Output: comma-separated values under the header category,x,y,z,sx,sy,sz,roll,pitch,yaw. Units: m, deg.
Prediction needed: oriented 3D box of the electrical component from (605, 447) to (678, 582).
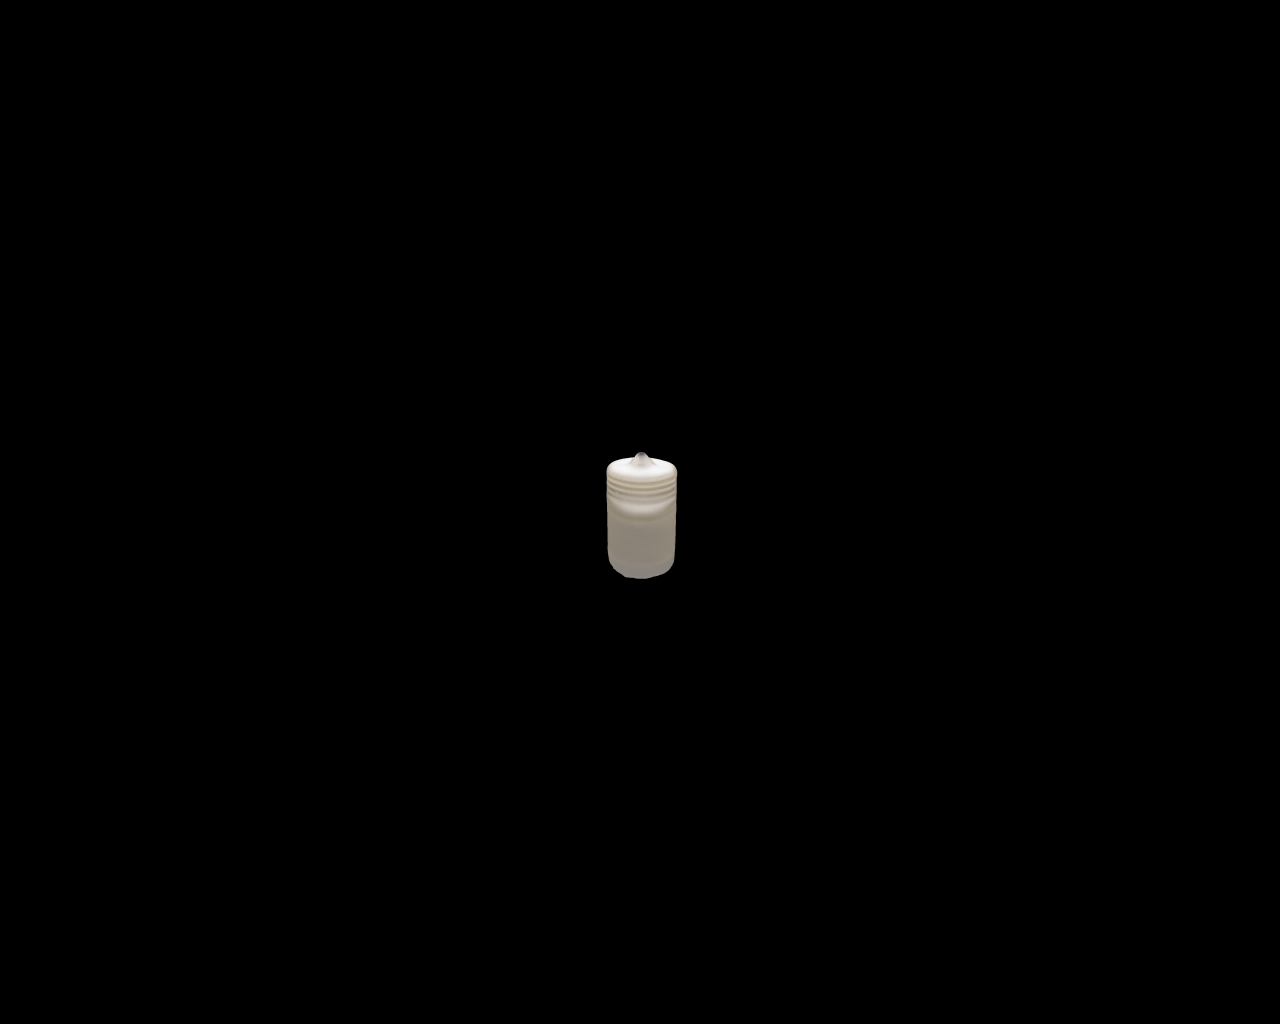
category,x,y,z,sx,sy,sz,roll,pitch,yaw
electrical component,0.001,-0.003,0.650,0.043,0.080,0.043,0,34,0
